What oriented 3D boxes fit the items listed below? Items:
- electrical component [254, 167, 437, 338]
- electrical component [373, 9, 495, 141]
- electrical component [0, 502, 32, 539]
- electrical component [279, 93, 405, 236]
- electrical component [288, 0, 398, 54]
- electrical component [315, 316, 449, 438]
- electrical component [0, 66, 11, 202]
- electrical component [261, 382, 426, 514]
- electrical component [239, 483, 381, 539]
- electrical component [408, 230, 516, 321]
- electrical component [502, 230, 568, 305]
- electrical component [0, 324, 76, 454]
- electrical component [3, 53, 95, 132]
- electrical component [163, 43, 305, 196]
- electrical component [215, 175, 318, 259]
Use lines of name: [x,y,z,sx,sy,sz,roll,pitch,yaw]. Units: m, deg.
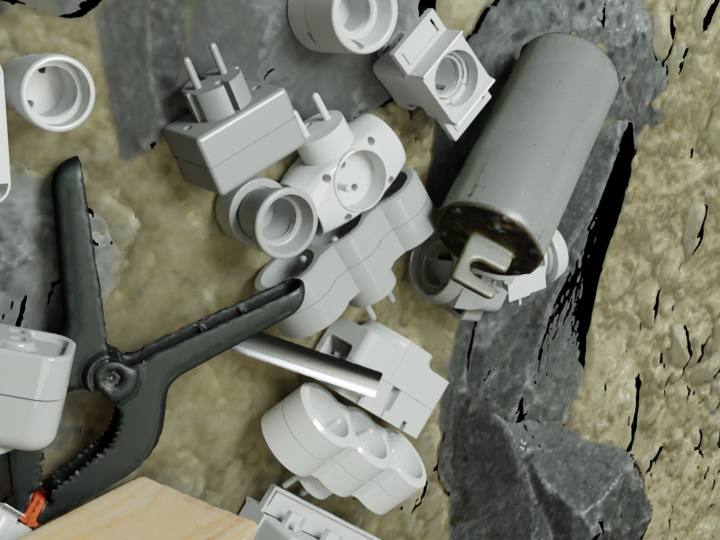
electrical component: [0.000,0.000,0.724,0.138,0.052,0.073,-41,119,-20]
electrical component: [0.047,-0.130,0.715,0.042,0.064,0.081,-50,127,-13]
electrical component: [-0.243,0.137,0.578,0.121,0.079,0.063,47,56,-37]
electrical component: [-0.019,-0.076,0.695,0.077,0.044,0.079,-42,124,-19]
electrical component: [-0.010,-0.162,0.673,0.055,0.047,0.055,-12,111,-34]
electrical component: [0.014,0.072,0.763,0.089,0.050,0.055,35,83,-38]
electrical component: [-0.237,-0.069,0.526,0.113,0.057,0.078,-10,110,-34]
electrical component: [-0.021,0.136,0.757,0.074,0.052,0.138,-38,133,17]
electrical component: [-0.034,0.213,0.764,0.121,0.063,0.078,37,82,-38]
electrical component: [0.073,-0.003,0.778,0.057,0.058,0.078,7,115,-37]
electrical component: [0.125,-0.008,0.825,0.055,0.048,0.066,-17,114,-24]
electrical component: [-0.207,0.061,0.575,0.095,0.053,0.059,12,98,-12]
electrical component: [-0.169,-0.097,0.575,0.040,0.046,0.040,-12,111,-34]
electrical component: [-0.082,-0.096,0.640,0.066,0.047,0.076,-35,122,-23]
electrical component: [-0.060,-0.034,0.671,0.045,0.055,0.045,-12,112,-34]
